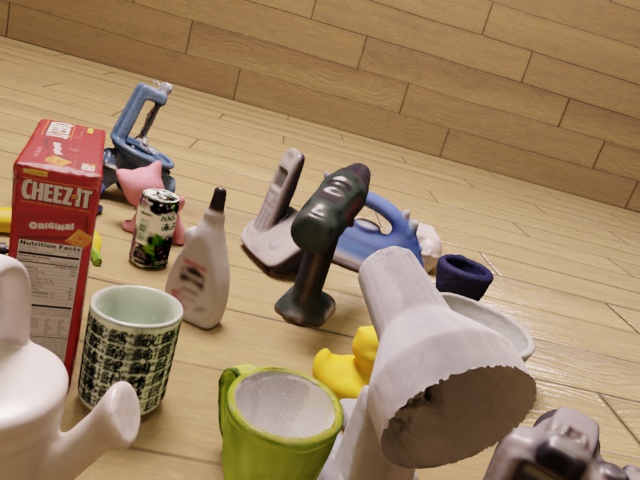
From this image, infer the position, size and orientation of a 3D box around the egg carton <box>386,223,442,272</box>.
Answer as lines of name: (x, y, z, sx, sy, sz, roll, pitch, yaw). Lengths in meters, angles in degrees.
egg carton: (0.187, 0.006, 1.160, 0.107, 0.069, 0.150, 15, 19, -5)

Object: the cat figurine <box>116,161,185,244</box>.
cat figurine: (-0.263, -0.064, 0.902, 0.127, 0.118, 0.067, 25, 20, 23)

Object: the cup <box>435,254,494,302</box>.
cup: (0.225, 0.078, 0.947, 0.091, 0.095, 0.118, 16, 19, -1)

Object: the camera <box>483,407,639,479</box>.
camera: (0.252, 0.219, 0.560, 0.142, 0.101, 0.137, 26, 21, 25)

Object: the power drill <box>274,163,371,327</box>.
power drill: (0.007, 0.003, 0.798, 0.075, 0.208, 0.230, 20, 19, 9)

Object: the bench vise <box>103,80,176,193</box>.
bench vise: (-0.337, -0.174, 0.990, 0.208, 0.220, 0.121, -3, 27, -45)

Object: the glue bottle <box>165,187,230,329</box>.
glue bottle: (-0.138, 0.017, 0.688, 0.078, 0.173, 0.037, 21, 19, 14)

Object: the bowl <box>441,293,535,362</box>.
bowl: (0.198, 0.141, 0.776, 0.167, 0.075, 0.167, 15, 19, -5)

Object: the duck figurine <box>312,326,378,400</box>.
duck figurine: (0.048, 0.136, 0.645, 0.104, 0.086, 0.077, 16, 19, -2)

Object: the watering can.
watering can: (-0.204, 0.101, 0.359, 0.173, 0.194, 0.100, 8, 21, -25)

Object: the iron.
iron: (0.093, -0.022, 1.046, 0.257, 0.141, 0.119, 21, 19, 14)

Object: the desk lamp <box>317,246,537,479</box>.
desk lamp: (0.060, 0.126, 0.483, 0.118, 0.213, 0.202, 8, 20, -24)

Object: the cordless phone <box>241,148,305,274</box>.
cordless phone: (-0.052, -0.049, 0.932, 0.094, 0.185, 0.147, 2, 23, -37)

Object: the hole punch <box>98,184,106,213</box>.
hole punch: (-0.400, -0.090, 0.901, 0.101, 0.091, 0.109, 23, 20, 18)
